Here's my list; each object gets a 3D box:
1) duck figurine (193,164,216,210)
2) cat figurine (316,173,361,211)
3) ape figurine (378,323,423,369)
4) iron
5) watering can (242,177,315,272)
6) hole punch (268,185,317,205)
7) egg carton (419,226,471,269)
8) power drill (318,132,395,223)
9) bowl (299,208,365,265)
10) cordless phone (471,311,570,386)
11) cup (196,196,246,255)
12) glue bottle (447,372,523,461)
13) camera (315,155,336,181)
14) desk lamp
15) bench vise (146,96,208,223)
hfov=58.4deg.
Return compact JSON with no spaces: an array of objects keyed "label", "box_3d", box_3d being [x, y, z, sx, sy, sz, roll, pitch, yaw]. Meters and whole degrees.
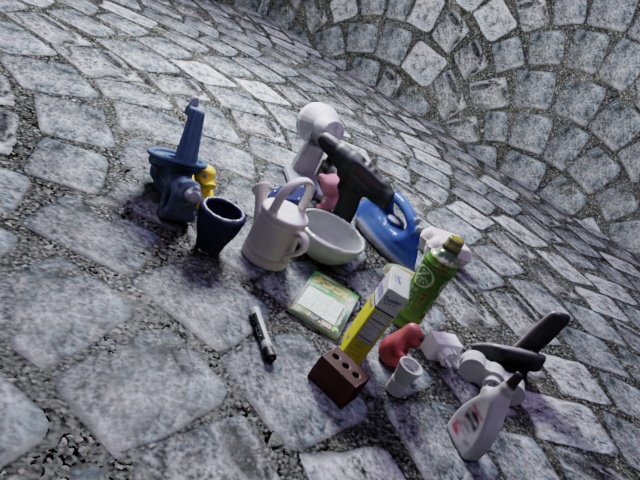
[{"label":"duck figurine","box_3d":[-0.254,-0.124,1.222,0.078,0.086,0.104,2,36,-43]},{"label":"cat figurine","box_3d":[0.046,-0.118,1.482,0.127,0.117,0.067,33,26,9]},{"label":"ape figurine","box_3d":[0.155,0.192,1.050,0.076,0.092,0.078,35,26,13]},{"label":"iron","box_3d":[0.198,-0.043,1.470,0.119,0.141,0.257,6,33,-39]},{"label":"watering can","box_3d":[-0.079,-0.046,1.131,0.172,0.194,0.101,34,26,10]},{"label":"hole punch","box_3d":[-0.069,-0.094,1.349,0.101,0.091,0.109,29,25,0]},{"label":"egg carton","box_3d":[0.343,0.022,1.583,0.151,0.069,0.107,16,28,-26]},{"label":"power drill","box_3d":[0.055,-0.119,1.387,0.229,0.208,0.076,32,25,6]},{"label":"bowl","box_3d":[0.012,0.005,1.270,0.168,0.074,0.167,23,26,-12]},{"label":"cordless phone","box_3d":[0.417,0.206,1.185,0.148,0.185,0.094,14,29,-29]},{"label":"cup","box_3d":[-0.195,-0.027,1.093,0.092,0.095,0.118,27,25,-3]},{"label":"glue bottle","box_3d":[0.273,0.274,0.924,0.037,0.173,0.078,13,29,-29]},{"label":"camera","box_3d":[0.076,-0.186,1.656,0.137,0.100,0.143,11,31,-33]},{"label":"desk lamp","box_3d":[-0.010,-0.254,1.562,0.118,0.213,0.203,17,28,-24]},{"label":"bench vise","box_3d":[-0.255,-0.156,1.124,0.122,0.219,0.207,-6,42,-50]}]
